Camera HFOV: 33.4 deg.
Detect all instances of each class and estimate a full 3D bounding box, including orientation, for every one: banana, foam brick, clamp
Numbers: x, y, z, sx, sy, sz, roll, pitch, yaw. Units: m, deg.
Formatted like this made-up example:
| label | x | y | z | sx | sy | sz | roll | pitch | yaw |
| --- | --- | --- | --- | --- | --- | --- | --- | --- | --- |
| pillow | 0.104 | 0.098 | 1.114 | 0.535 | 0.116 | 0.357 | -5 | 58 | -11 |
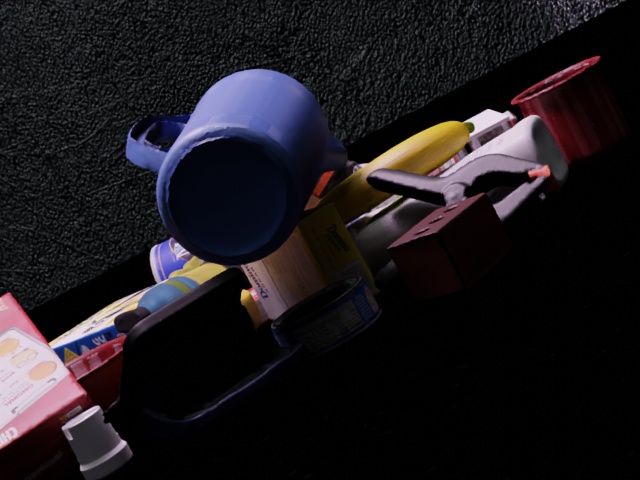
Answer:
| label | x | y | z | sx | sy | sz | roll | pitch | yaw |
| --- | --- | --- | --- | --- | --- | --- | --- | --- | --- |
| banana | 0.066 | -0.058 | 0.994 | 0.198 | 0.037 | 0.069 | -31 | -15 | -1 |
| foam brick | 0.100 | 0.006 | 0.809 | 0.053 | 0.051 | 0.078 | -22 | 10 | 44 |
| clamp | 0.113 | -0.035 | 0.904 | 0.172 | 0.120 | 0.039 | -23 | -30 | 15 |

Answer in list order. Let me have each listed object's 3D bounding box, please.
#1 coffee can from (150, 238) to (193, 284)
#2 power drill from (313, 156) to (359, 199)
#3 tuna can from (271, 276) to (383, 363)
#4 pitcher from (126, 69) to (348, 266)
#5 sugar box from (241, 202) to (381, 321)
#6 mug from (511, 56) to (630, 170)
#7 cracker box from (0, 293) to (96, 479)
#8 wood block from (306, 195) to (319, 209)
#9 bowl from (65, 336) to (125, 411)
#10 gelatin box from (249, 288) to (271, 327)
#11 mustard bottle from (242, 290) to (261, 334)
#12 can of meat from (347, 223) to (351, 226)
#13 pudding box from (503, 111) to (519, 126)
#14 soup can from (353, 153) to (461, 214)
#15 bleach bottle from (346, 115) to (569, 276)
| label | x | y | z | sx | sy | sz | roll | pitch | yaw |
| --- | --- | --- | --- | --- | --- | --- | --- | --- | --- |
| coffee can | -0.134 | 0.024 | 1.383 | 0.140 | 0.103 | 0.102 | -27 | 7 | 14 |
| power drill | 0.020 | -0.064 | 1.196 | 0.057 | 0.184 | 0.187 | -58 | 1 | 3 |
| tuna can | 0.005 | 0.063 | 0.847 | 0.086 | 0.034 | 0.086 | -28 | 6 | 3 |
| pitcher | -0.072 | -0.063 | 0.882 | 0.149 | 0.145 | 0.242 | -33 | 11 | 11 |
| sugar box | -0.018 | 0.024 | 0.977 | 0.048 | 0.093 | 0.176 | -31 | 8 | -21 |
| mug | 0.248 | -0.122 | 1.027 | 0.093 | 0.081 | 0.117 | -23 | 9 | 36 |
| cracker box | -0.291 | 0.150 | 0.908 | 0.164 | 0.072 | 0.214 | -33 | 35 | -18 |
| wood block | -0.042 | -0.026 | 1.310 | 0.090 | 0.091 | 0.206 | -31 | 5 | 20 |
| bowl | -0.240 | 0.156 | 1.044 | 0.162 | 0.055 | 0.162 | -28 | 7 | 4 |
| gelatin box | -0.061 | 0.065 | 1.103 | 0.089 | 0.030 | 0.073 | -33 | 8 | -28 |
| mustard bottle | -0.102 | 0.092 | 0.953 | 0.096 | 0.058 | 0.191 | -23 | 8 | 1 |
| can of meat | -0.007 | 0.001 | 1.115 | 0.083 | 0.057 | 0.102 | 3 | -4 | -20 |
| pudding box | 0.215 | -0.126 | 1.365 | 0.090 | 0.039 | 0.113 | -27 | 9 | 10 |
| soup can | 0.090 | -0.051 | 1.068 | 0.102 | 0.068 | 0.068 | -10 | 5 | -6 |
| bleach bottle | 0.102 | -0.025 | 0.994 | 0.251 | 0.068 | 0.102 | -28 | 4 | 24 |
